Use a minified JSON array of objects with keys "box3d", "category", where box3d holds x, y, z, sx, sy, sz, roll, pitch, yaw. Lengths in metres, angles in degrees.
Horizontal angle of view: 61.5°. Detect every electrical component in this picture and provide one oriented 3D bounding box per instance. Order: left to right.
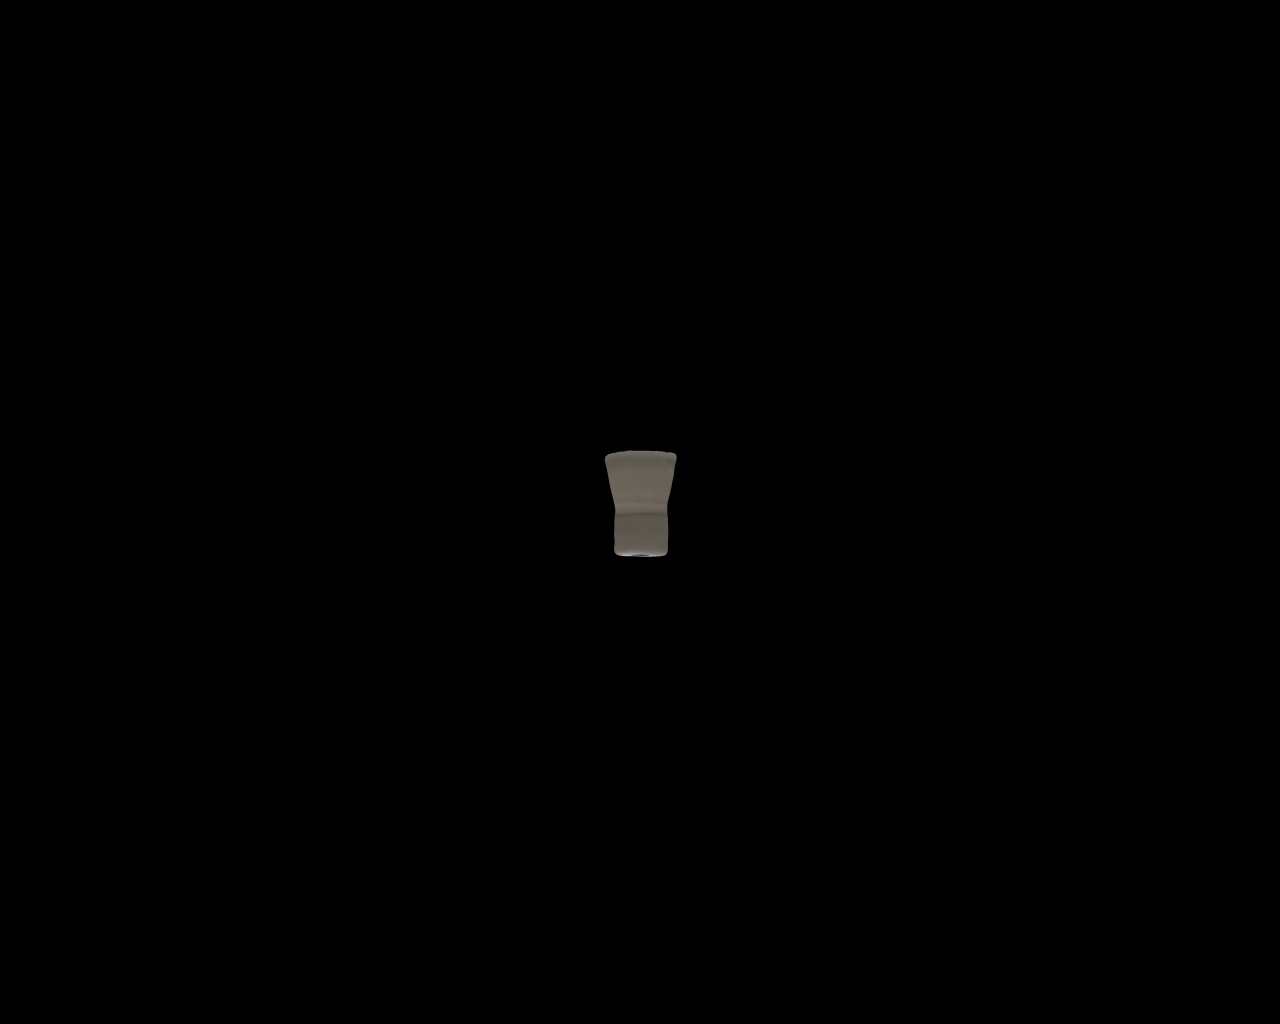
[{"box3d":[0.001,-0.003,0.650,0.044,0.065,0.044,0,-5,0],"category":"electrical component"}]
